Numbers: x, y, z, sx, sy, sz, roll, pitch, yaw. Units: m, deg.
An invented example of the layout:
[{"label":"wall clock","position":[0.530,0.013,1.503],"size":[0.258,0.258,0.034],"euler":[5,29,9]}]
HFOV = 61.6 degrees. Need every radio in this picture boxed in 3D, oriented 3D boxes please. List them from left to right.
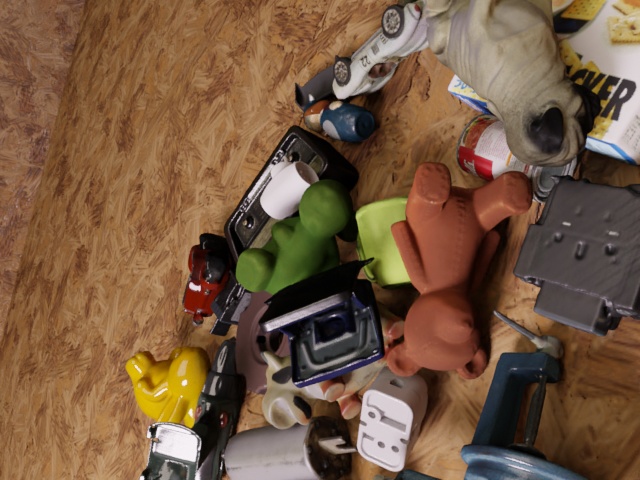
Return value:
[{"label":"radio","position":[-0.054,-0.056,0.837],"size":[0.229,0.073,0.131],"euler":[-51,46,20]}]

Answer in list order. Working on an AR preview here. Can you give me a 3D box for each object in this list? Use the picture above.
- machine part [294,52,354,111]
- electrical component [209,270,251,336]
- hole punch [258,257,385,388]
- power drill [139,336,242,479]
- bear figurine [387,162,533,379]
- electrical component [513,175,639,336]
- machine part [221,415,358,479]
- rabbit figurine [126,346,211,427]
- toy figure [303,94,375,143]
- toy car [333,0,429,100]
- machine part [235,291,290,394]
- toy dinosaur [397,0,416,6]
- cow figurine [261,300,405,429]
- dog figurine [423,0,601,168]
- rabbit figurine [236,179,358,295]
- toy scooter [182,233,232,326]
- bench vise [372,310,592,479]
[{"label":"machine part","position":[0.012,-0.248,0.871],"size":[0.139,0.039,0.084],"euler":[-12,71,45]},{"label":"electrical component","position":[-0.135,0.112,0.864],"size":[0.119,0.074,0.048],"euler":[-59,40,8]},{"label":"hole punch","position":[0.008,0.087,0.585],"size":[0.142,0.092,0.116],"euler":[-26,13,16]},{"label":"power drill","position":[-0.172,0.264,0.766],"size":[0.207,0.086,0.232],"euler":[-2,-77,-87]},{"label":"bear figurine","position":[0.129,0.038,0.531],"size":[0.132,0.120,0.196],"euler":[116,161,-73]},{"label":"electrical component","position":[0.245,0.014,0.479],"size":[0.115,0.058,0.134],"euler":[17,88,53]},{"label":"machine part","position":[-0.045,0.275,0.692],"size":[0.243,0.079,0.079],"euler":[-28,55,40]},{"label":"rabbit figurine","position":[-0.241,0.240,0.891],"size":[0.173,0.122,0.162],"euler":[-37,50,39]},{"label":"toy figure","position":[0.018,-0.184,0.813],"size":[0.155,0.058,0.064],"euler":[25,126,50]},{"label":"toy car","position":[0.089,-0.251,0.719],"size":[0.202,0.073,0.056],"euler":[-28,83,55]},{"label":"machine part","position":[-0.058,0.139,0.779],"size":[0.179,0.056,0.179],"euler":[-24,57,43]},{"label":"toy dinosaur","position":[0.211,-0.409,0.658],"size":[0.471,0.105,0.198],"euler":[-42,50,45]},{"label":"cow figurine","position":[0.009,0.145,0.640],"size":[0.195,0.085,0.127],"euler":[-42,34,-5]},{"label":"dog figurine","position":[0.169,-0.154,0.512],"size":[0.172,0.121,0.190],"euler":[170,94,-84]},{"label":"rabbit figurine","position":[-0.001,-0.002,0.692],"size":[0.121,0.159,0.170],"euler":[36,119,12]},{"label":"toy scooter","position":[-0.197,0.069,0.932],"size":[0.184,0.075,0.135],"euler":[-127,52,-71]},{"label":"bench vise","position":[0.155,0.193,0.470],"size":[0.224,0.128,0.240],"euler":[-18,41,55]}]
